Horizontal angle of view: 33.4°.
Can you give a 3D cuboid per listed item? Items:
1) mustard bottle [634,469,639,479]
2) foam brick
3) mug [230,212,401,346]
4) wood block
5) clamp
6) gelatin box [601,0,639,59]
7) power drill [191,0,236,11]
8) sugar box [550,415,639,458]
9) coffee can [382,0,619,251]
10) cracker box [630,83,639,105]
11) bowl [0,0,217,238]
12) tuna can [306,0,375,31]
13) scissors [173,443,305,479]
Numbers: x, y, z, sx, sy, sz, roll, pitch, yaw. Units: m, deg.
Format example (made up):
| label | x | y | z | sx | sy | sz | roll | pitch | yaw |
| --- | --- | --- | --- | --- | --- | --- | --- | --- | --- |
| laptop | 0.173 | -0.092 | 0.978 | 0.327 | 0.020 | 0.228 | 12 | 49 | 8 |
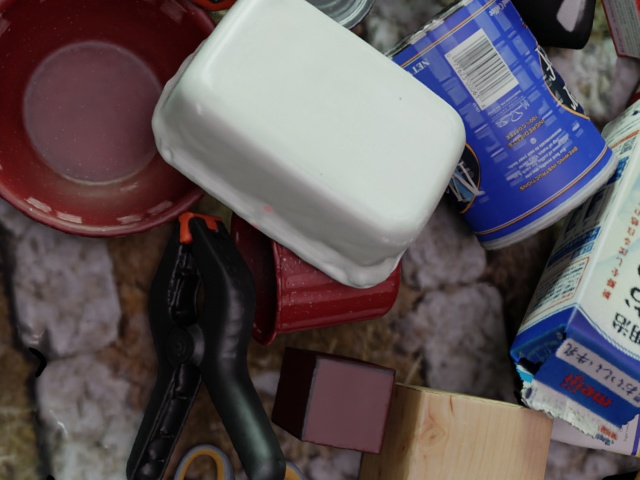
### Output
| label | x | y | z | sx | sy | sz | roll | pitch | yaw |
| --- | --- | --- | --- | --- | --- | --- | --- | --- | --- |
| mustard bottle | 0.198 | 0.244 | 0.710 | 0.096 | 0.058 | 0.191 | 20 | 83 | -15 |
| foam brick | 0.007 | 0.097 | 0.655 | 0.053 | 0.078 | 0.051 | 12 | 86 | -14 |
| mug | -0.004 | 0.001 | 0.650 | 0.081 | 0.093 | 0.117 | -7 | 90 | -20 |
| wood block | 0.070 | 0.198 | 0.662 | 0.090 | 0.090 | 0.206 | 11 | 84 | -15 |
| clamp | -0.077 | 0.072 | 0.637 | 0.039 | 0.120 | 0.171 | 20 | 57 | -53 |
| gelatin box | 0.222 | -0.174 | 0.722 | 0.030 | 0.089 | 0.073 | 21 | 77 | 31 |
| power drill | -0.077 | -0.237 | 0.592 | 0.184 | 0.057 | 0.187 | 18 | 65 | -55 |
| sugar box | 0.233 | 0.106 | 0.733 | 0.176 | 0.048 | 0.093 | 14 | 82 | -11 |
| coffee can | 0.106 | -0.079 | 0.675 | 0.102 | 0.103 | 0.140 | -38 | 98 | -14 |
| cracker box | 0.352 | -0.111 | 0.760 | 0.213 | 0.072 | 0.164 | 33 | 80 | -13 |
| bowl | -0.131 | -0.080 | 0.635 | 0.162 | 0.055 | 0.162 | 1 | 88 | -16 |
| tuna can | -0.006 | -0.167 | 0.684 | 0.086 | 0.034 | 0.086 | 1 | 87 | -15 |
| scissors | -0.045 | 0.224 | 0.667 | 0.096 | 0.016 | 0.202 | -9 | 90 | -15 |
